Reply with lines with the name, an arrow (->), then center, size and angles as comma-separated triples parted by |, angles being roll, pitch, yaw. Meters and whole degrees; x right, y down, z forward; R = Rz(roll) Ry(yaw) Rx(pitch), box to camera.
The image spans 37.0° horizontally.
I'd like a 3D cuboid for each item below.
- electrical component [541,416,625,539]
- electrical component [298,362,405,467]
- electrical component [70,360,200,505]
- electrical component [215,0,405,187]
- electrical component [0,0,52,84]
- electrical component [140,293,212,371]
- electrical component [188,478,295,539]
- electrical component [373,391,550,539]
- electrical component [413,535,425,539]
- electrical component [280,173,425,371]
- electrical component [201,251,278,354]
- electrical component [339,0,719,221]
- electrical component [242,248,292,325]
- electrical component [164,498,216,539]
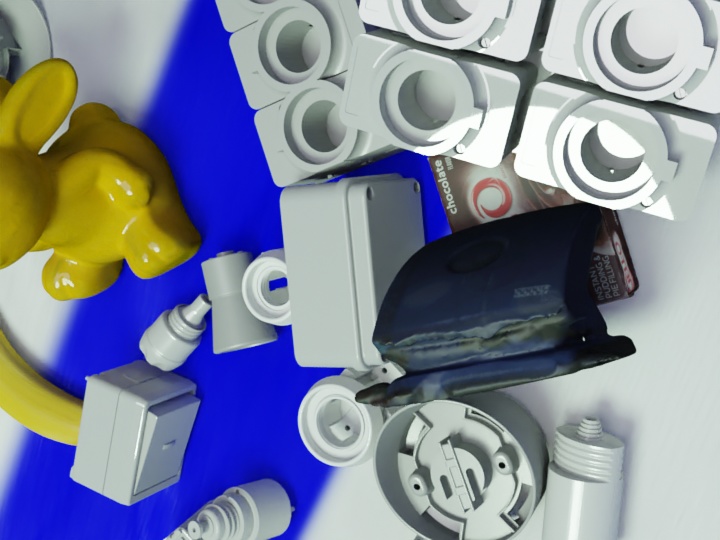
electrical component -> 0.130, 0.125, 0.624 | 0.043, 0.043, 0.081 | 8, 101, 26
electrical component -> -0.003, 0.091, 0.681 | 0.058, 0.057, 0.078 | 46, 115, 14
electrical component -> -0.158, 0.121, 0.763 | 0.061, 0.062, 0.096 | 19, 105, 24
electrical component -> -0.027, -0.135, 0.658 | 0.089, 0.062, 0.150 | -19, 88, 28
electrical component -> -0.280, -0.158, 0.769 | 0.064, 0.099, 0.099 | -11, 92, 34
electrical component -> -0.125, 0.040, 0.750 | 0.061, 0.035, 0.035 | -46, 76, 22
electrical component -> -0.082, 0.166, 0.724 | 0.040, 0.078, 0.040 | 3, 95, 41
electrical component -> 0.063, 0.119, 0.646 | 0.099, 0.064, 0.099 | 4, 99, 27
electrical component -> 0.062, 0.186, 0.674 | 0.061, 0.035, 0.035 | 18, 105, 21
electrical component -> 0.000, 0.000, 0.655 | 0.057, 0.078, 0.113 | -2, 96, 30
electrical component -> -0.083, 0.020, 0.722 | 0.044, 0.044, 0.065 | -16, 85, 28
electrical component -> 0.091, -0.103, 0.545 | 0.186, 0.060, 0.105 | 18, 112, 15
electrical component -> -0.044, 0.009, 0.691 | 0.048, 0.055, 0.066 | -3, 96, 28
electrical component -> -0.097, 0.217, 0.749 | 0.096, 0.061, 0.061 | 46, 115, 5
